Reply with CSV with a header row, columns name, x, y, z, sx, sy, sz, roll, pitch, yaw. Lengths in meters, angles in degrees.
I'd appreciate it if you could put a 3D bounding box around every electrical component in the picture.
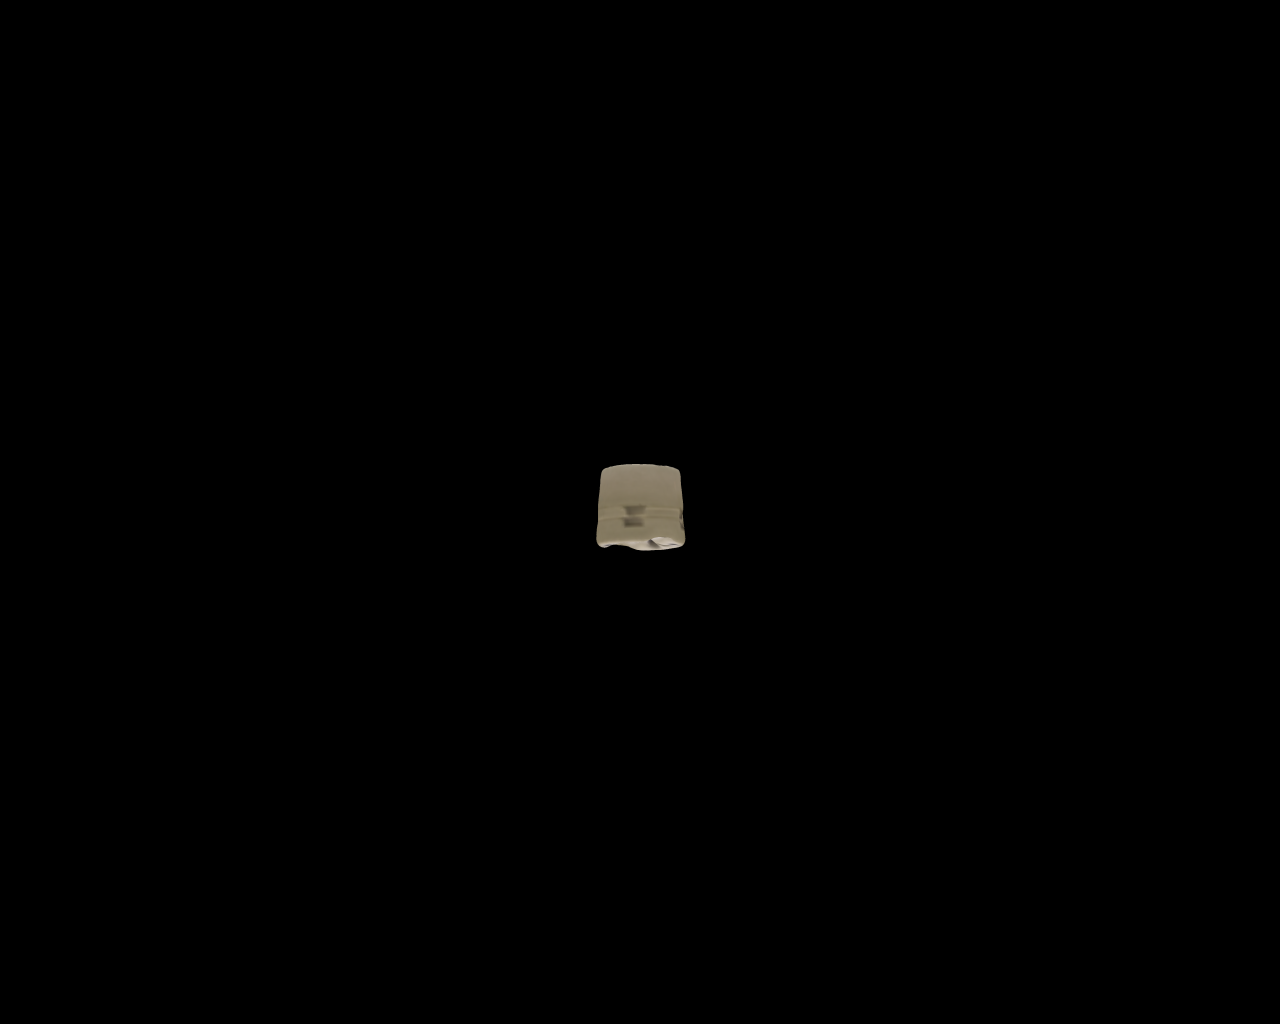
name,x,y,z,sx,sy,sz,roll,pitch,yaw
electrical component,0.001,-0.003,0.650,0.055,0.047,0.055,0,-7,0
